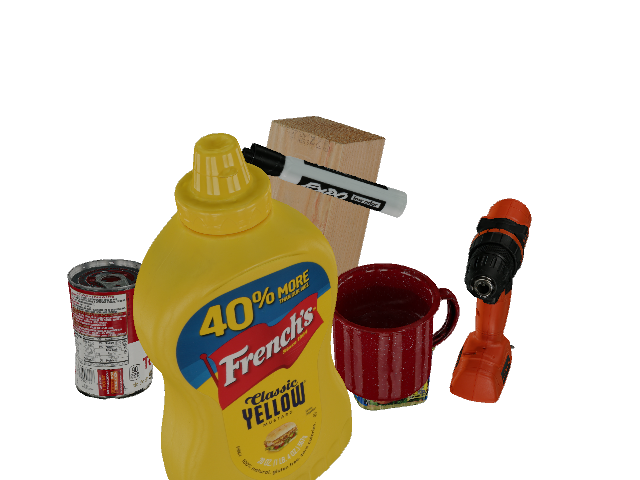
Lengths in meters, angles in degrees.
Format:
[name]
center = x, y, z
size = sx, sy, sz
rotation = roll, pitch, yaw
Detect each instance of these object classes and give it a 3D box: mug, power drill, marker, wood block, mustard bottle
[mug]
center = 0.062, 0.075, 0.887
size = 0.117, 0.081, 0.093
rotation = -17, 37, -20
[power drill]
center = 0.173, 0.068, 1.088
size = 0.057, 0.188, 0.184
rotation = 13, 27, 15
[marker]
center = 0.002, -0.041, 0.730
size = 0.121, 0.020, 0.020
rotation = 17, -6, -19
[wood block]
center = -0.011, -0.017, 1.112
size = 0.090, 0.206, 0.090
rotation = 21, 20, 28
[mustard bottle]
center = -0.036, 0.037, 0.492
size = 0.096, 0.192, 0.058
rotation = -22, 38, -22

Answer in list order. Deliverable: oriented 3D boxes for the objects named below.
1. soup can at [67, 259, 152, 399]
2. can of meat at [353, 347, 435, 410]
[soup can]
center = -0.177, 0.075, 0.903
size = 0.068, 0.102, 0.068
rotation = 1, 19, -1
[can of meat]
center = 0.094, 0.169, 1.386
size = 0.102, 0.084, 0.057
rotation = -4, 24, -17
